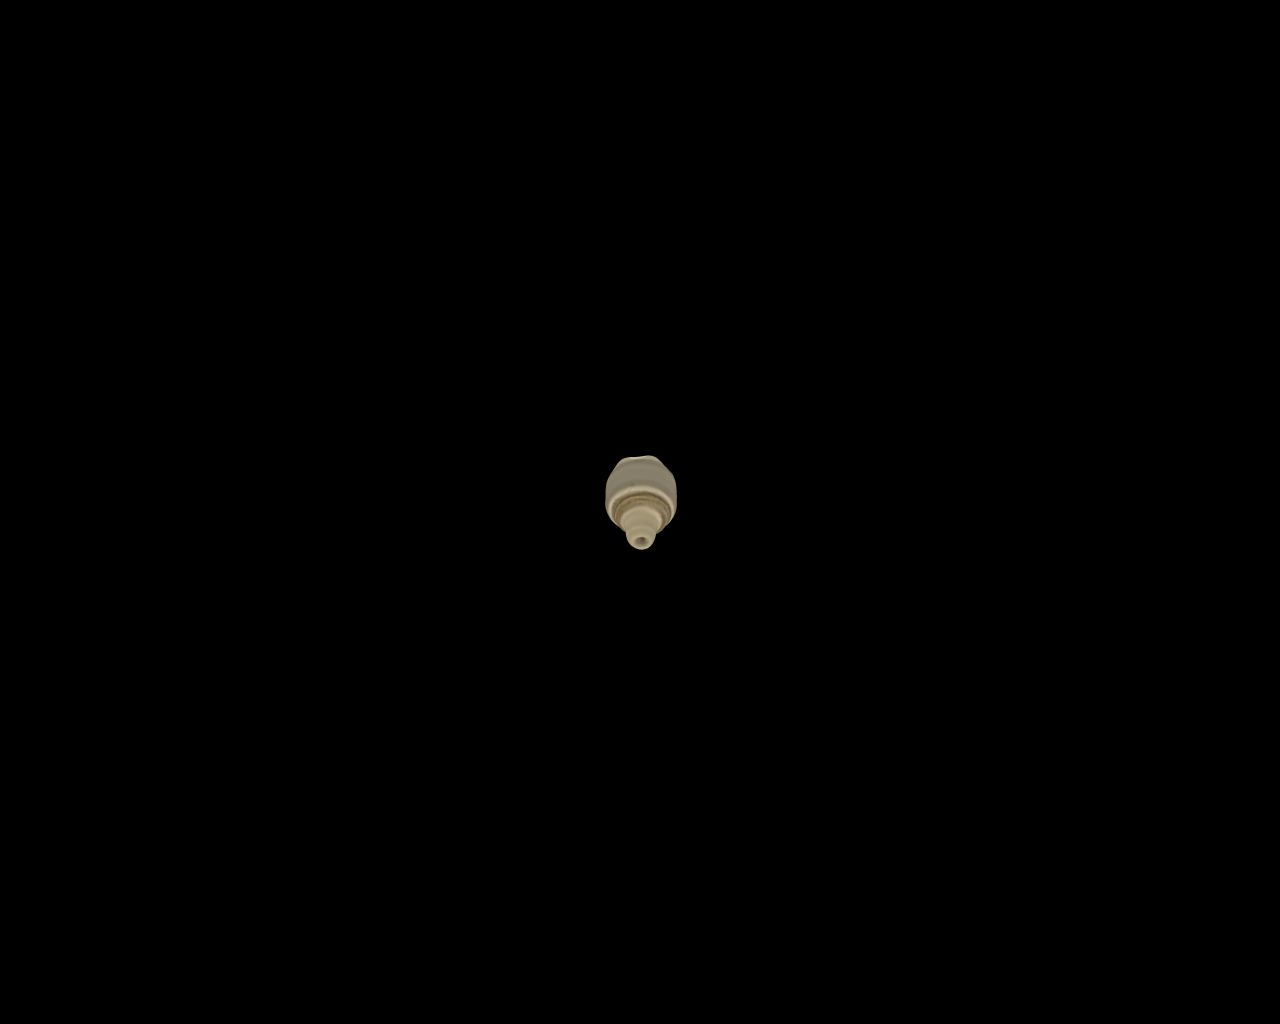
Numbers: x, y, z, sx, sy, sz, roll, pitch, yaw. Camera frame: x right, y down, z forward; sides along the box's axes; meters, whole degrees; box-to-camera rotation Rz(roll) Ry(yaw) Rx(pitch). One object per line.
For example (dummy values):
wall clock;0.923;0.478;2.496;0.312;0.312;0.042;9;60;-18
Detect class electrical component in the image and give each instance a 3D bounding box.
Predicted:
electrical component;0.001;-0.003;0.650;0.043;0.043;0.062;0;43;0
